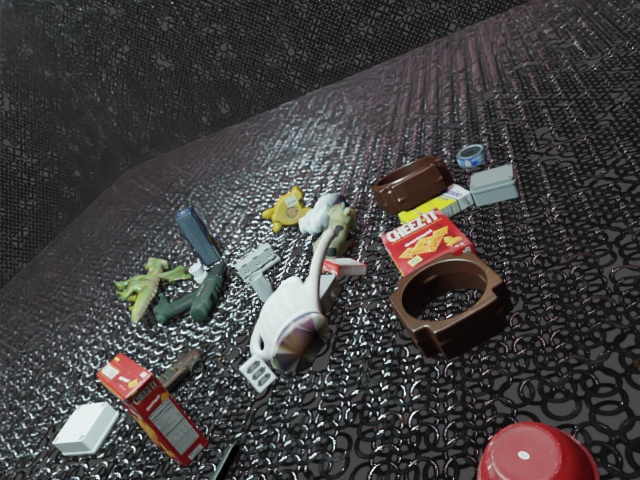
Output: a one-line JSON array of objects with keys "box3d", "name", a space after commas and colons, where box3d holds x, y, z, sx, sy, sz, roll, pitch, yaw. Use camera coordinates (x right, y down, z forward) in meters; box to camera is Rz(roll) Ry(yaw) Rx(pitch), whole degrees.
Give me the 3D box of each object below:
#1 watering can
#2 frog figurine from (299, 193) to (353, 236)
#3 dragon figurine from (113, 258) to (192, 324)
[{"box3d": [-0.045, 0.147, 1.160, 0.346, 0.103, 0.228, -54, 31, 7], "name": "watering can"}, {"box3d": [0.005, -0.078, 1.559, 0.159, 0.120, 0.140, 0, 56, 25], "name": "frog figurine"}, {"box3d": [-0.539, 0.147, 1.707, 0.245, 0.120, 0.414, -29, 28, -19], "name": "dragon figurine"}]
